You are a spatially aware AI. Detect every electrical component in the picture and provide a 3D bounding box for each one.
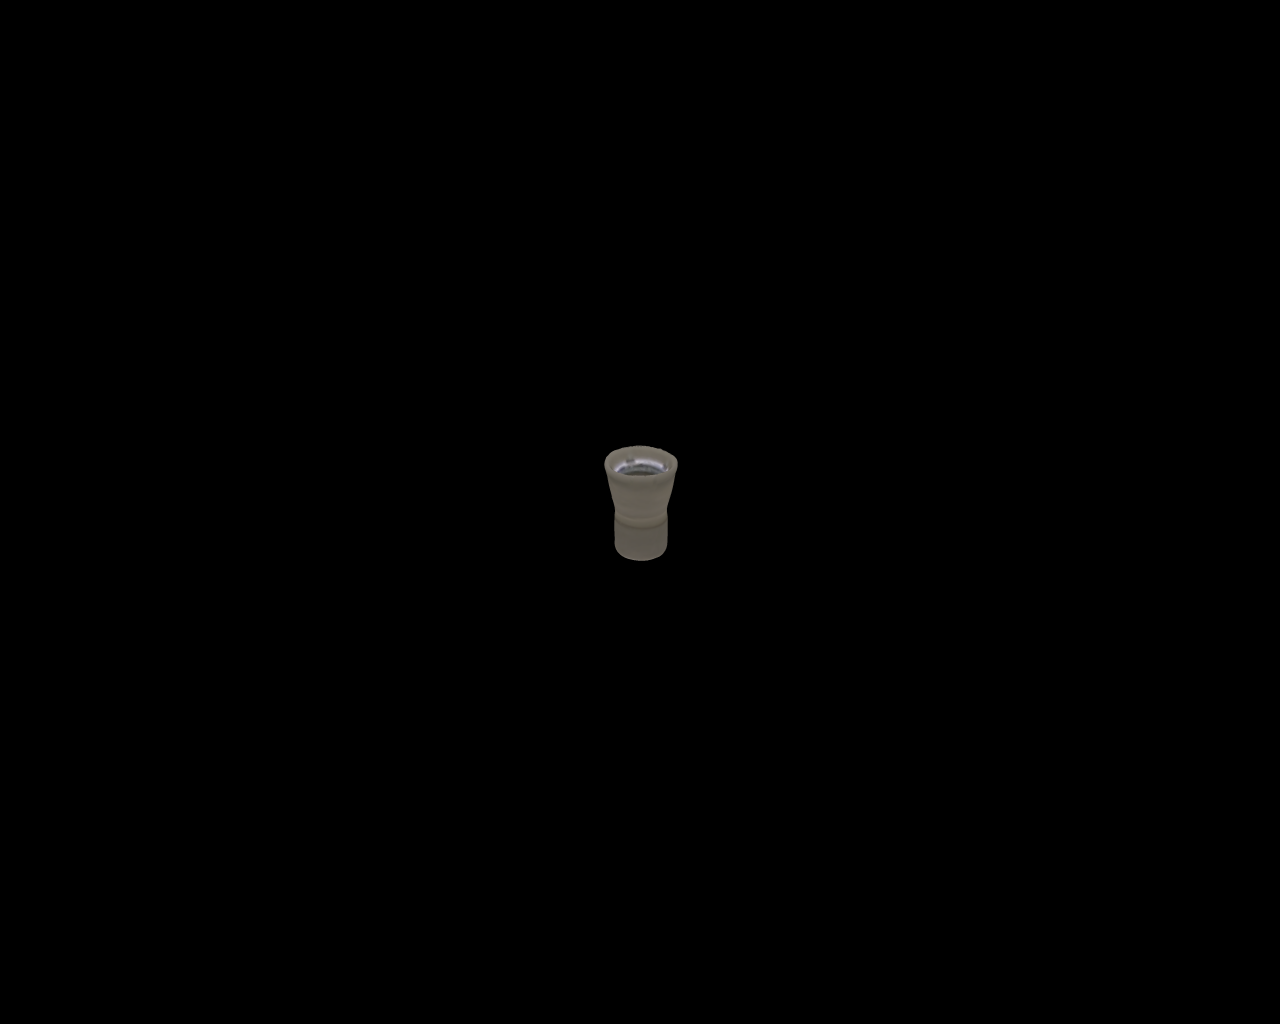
[{"bbox_3d":[0.001,-0.003,0.650,0.044,0.065,0.044,0,30,0],"label":"electrical component"}]
